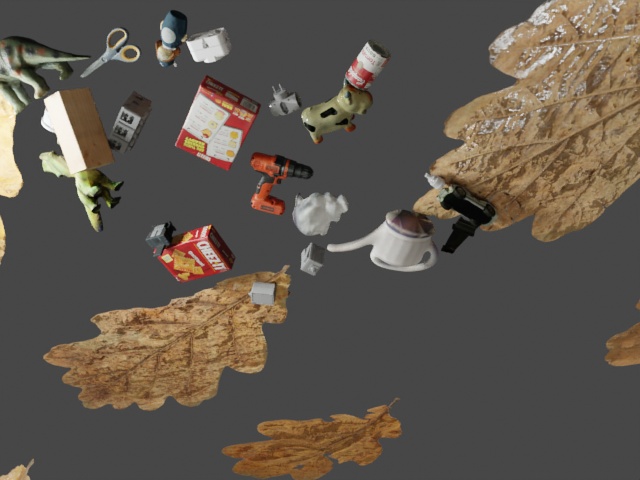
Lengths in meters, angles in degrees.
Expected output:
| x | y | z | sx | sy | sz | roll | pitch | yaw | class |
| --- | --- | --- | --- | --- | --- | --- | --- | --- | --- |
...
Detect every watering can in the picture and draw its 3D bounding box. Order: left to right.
| x | y | z | sx | sy | sz | roll | pitch | yaw | class |
| --- | --- | --- | --- | --- | --- | --- | --- | --- | --- |
| 0.210 | 0.003 | 1.599 | 0.347 | 0.106 | 0.219 | 12 | 131 | -5 | watering can |

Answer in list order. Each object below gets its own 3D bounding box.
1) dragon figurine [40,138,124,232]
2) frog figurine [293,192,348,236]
| x | y | z | sx | sy | sz | roll | pitch | yaw | class |
| --- | --- | --- | --- | --- | --- | --- | --- | --- | --- |
| -0.742 | -0.182 | 1.574 | 0.242 | 0.125 | 0.402 | 39 | 138 | -3 | dragon figurine |
| 0.005 | -0.078 | 1.546 | 0.159 | 0.125 | 0.135 | 1 | 113 | 21 | frog figurine |
